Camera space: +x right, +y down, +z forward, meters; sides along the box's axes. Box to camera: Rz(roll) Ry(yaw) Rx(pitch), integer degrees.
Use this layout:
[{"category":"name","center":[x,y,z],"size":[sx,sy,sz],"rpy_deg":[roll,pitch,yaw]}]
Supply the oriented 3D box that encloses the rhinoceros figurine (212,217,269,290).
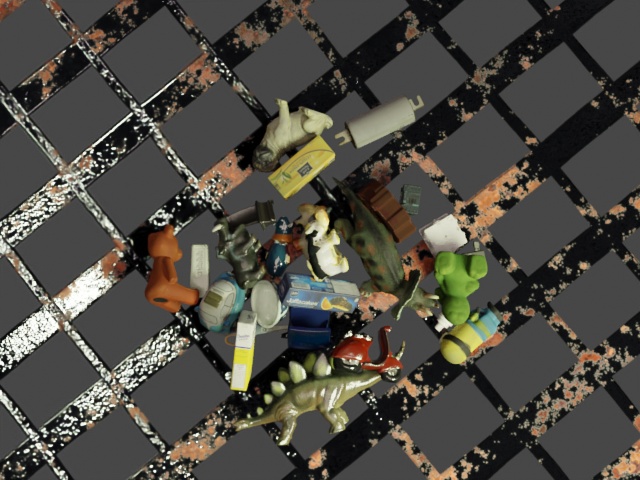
[{"category":"rhinoceros figurine","center":[-0.201,0.029,1.336],"size":[0.112,0.073,0.190],"rpy_deg":[-25,83,3]}]

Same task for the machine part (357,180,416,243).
[{"category":"machine part","center":[0.161,-0.067,1.326],"size":[0.056,0.179,0.179],"rpy_deg":[-40,88,-3]}]

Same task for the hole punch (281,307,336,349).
[{"category":"hole punch","center":[-0.027,0.233,1.345],"size":[0.142,0.092,0.115],"rpy_deg":[1,119,-3]}]

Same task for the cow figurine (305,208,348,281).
[{"category":"cow figurine","center":[0.001,0.012,1.300],"size":[0.098,0.068,0.167],"rpy_deg":[-21,94,6]}]

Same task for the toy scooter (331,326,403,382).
[{"category":"toy scooter","center":[0.120,0.267,1.320],"size":[0.184,0.075,0.135],"rpy_deg":[14,70,-10]}]

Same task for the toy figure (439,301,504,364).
[{"category":"toy figure","center":[0.379,0.234,1.352],"size":[0.180,0.089,0.082],"rpy_deg":[-38,82,2]}]

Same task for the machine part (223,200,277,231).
[{"category":"machine part","center":[-0.182,-0.056,1.388],"size":[0.139,0.039,0.084],"rpy_deg":[-15,64,6]}]

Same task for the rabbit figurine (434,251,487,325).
[{"category":"rabbit figurine","center":[0.327,0.123,1.322],"size":[0.121,0.159,0.170],"rpy_deg":[8,79,2]}]

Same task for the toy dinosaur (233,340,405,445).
[{"category":"toy dinosaur","center":[0.009,0.381,1.350],"size":[0.472,0.105,0.198],"rpy_deg":[-14,84,-10]}]

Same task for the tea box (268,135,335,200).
[{"category":"tea box","center":[-0.046,-0.181,1.369],"size":[0.169,0.098,0.068],"rpy_deg":[-39,88,-2]}]

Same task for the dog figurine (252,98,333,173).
[{"category":"dog figurine","center":[-0.073,-0.251,1.381],"size":[0.172,0.121,0.190],"rpy_deg":[18,103,5]}]

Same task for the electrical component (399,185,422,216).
[{"category":"electrical component","center":[0.226,-0.102,1.350],"size":[0.048,0.119,0.074],"rpy_deg":[8,86,2]}]

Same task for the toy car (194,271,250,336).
[{"category":"toy car","center":[-0.250,0.159,1.353],"size":[0.109,0.103,0.161],"rpy_deg":[26,89,15]}]

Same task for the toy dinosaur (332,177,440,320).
[{"category":"toy dinosaur","center":[0.143,0.033,1.289],"size":[0.131,0.192,0.404],"rpy_deg":[-37,107,-19]}]

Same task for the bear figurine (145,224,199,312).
[{"category":"bear figurine","center":[-0.385,0.071,1.374],"size":[0.120,0.131,0.196],"rpy_deg":[-24,54,33]}]

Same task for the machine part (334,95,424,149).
[{"category":"machine part","center":[0.153,-0.302,1.378],"size":[0.243,0.079,0.079],"rpy_deg":[-25,88,-1]}]

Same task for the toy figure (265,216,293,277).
[{"category":"toy figure","center":[-0.104,0.016,1.385],"size":[0.064,0.058,0.154],"rpy_deg":[13,84,-5]}]

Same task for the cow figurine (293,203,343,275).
[{"category":"cow figurine","center":[-0.003,-0.004,1.369],"size":[0.127,0.085,0.195],"rpy_deg":[-27,91,-1]}]

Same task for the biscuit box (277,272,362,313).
[{"category":"biscuit box","center":[-0.002,0.131,1.326],"size":[0.202,0.059,0.062],"rpy_deg":[10,124,-25]}]

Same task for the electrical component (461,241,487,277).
[{"category":"electrical component","center":[0.395,0.051,1.391],"size":[0.063,0.021,0.094],"rpy_deg":[-8,89,1]}]
